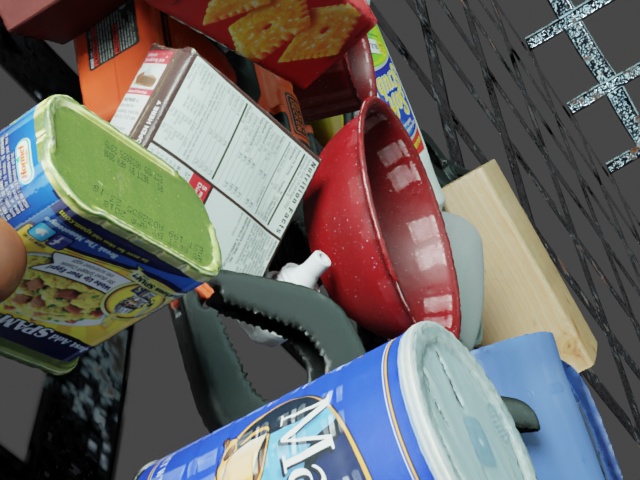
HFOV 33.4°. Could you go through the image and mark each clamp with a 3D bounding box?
[{"bbox_3d":[0.001,0.097,0.528,0.210,0.036,0.164,38,63,-11],"label":"clamp"},{"bbox_3d":[0.130,-0.056,1.114,0.171,0.039,0.120,30,30,-44],"label":"clamp"}]

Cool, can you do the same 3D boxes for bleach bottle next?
[{"bbox_3d":[0.052,-0.108,0.961,0.102,0.068,0.251,-10,73,-63],"label":"bleach bottle"}]

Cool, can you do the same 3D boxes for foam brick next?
[{"bbox_3d":[-0.144,-0.149,0.556,0.078,0.051,0.053,63,19,7],"label":"foam brick"}]

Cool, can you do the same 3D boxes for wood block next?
[{"bbox_3d":[0.172,0.036,1.010,0.206,0.091,0.090,60,19,1],"label":"wood block"}]

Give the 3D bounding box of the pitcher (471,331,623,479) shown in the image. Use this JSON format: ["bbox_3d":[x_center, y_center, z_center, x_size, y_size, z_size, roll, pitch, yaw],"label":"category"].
[{"bbox_3d":[0.129,0.183,0.639,0.145,0.149,0.243,58,11,-75],"label":"pitcher"}]

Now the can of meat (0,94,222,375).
[{"bbox_3d":[-0.100,0.000,0.408,0.102,0.084,0.057,35,32,-50],"label":"can of meat"}]

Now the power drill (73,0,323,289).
[{"bbox_3d":[-0.063,-0.068,0.638,0.187,0.057,0.184,34,35,-54],"label":"power drill"}]

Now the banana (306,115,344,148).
[{"bbox_3d":[-0.002,-0.169,0.884,0.037,0.070,0.198,2,87,-22],"label":"banana"}]

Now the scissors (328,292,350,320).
[{"bbox_3d":[-0.005,0.001,0.740,0.096,0.016,0.201,47,23,-28],"label":"scissors"}]

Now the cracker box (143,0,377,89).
[{"bbox_3d":[-0.074,-0.186,0.578,0.164,0.072,0.213,56,16,22],"label":"cracker box"}]

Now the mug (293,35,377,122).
[{"bbox_3d":[-0.013,-0.138,0.778,0.093,0.082,0.117,-80,154,-52],"label":"mug"}]

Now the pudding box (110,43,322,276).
[{"bbox_3d":[-0.059,-0.032,0.547,0.113,0.039,0.090,40,70,-45],"label":"pudding box"}]

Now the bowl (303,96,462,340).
[{"bbox_3d":[0.033,-0.003,0.649,0.162,0.055,0.162,-17,90,-71],"label":"bowl"}]

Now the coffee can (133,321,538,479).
[{"bbox_3d":[0.006,0.109,0.431,0.102,0.140,0.103,49,23,-29],"label":"coffee can"}]

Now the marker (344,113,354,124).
[{"bbox_3d":[0.020,-0.150,0.906,0.020,0.020,0.121,9,80,-65],"label":"marker"}]
